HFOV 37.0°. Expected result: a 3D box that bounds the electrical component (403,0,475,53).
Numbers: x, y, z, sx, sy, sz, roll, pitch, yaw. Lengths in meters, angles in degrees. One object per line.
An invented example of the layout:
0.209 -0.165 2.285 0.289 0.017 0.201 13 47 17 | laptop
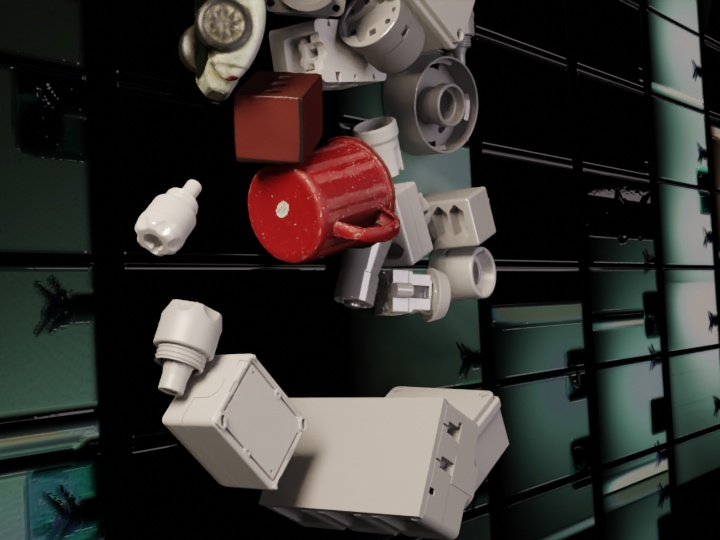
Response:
0.051 -0.259 0.915 0.109 0.056 0.108 41 58 -43 | electrical component

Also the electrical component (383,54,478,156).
0.064 -0.157 1.019 0.099 0.064 0.099 -9 103 -43 | electrical component

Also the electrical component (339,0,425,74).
0.019 -0.189 0.853 0.047 0.055 0.055 36 58 -50 | electrical component

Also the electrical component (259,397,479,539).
0.009 0.149 0.817 0.062 0.150 0.089 39 56 -43 | electrical component

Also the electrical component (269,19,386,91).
-0.029 -0.174 0.881 0.089 0.056 0.050 -15 98 -53 | electrical component

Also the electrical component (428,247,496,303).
0.100 0.004 1.044 0.055 0.047 0.055 8 80 -53 | electrical component

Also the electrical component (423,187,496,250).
0.098 -0.055 1.031 0.077 0.066 0.047 -34 113 -50 | electrical component

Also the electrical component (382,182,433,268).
0.039 -0.047 0.966 0.077 0.047 0.065 -35 114 -49 | electrical component

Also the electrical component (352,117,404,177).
0.017 -0.107 0.952 0.040 0.040 0.046 -43 126 -47 | electrical component

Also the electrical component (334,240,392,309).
0.000 0.000 0.915 0.044 0.044 0.065 27 70 -49 | electrical component

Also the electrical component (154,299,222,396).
-0.122 0.055 0.741 0.043 0.043 0.062 37 59 -45 | electrical component

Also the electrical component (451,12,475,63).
0.098 -0.234 1.079 0.035 0.035 0.061 -9 96 -54 | electrical component

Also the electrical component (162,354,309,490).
-0.087 0.112 0.767 0.096 0.061 0.061 56 46 -34 | electrical component

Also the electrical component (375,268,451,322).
0.047 0.021 0.953 0.055 0.066 0.048 3 82 -20 | electrical component

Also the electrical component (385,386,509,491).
0.055 0.151 0.915 0.109 0.109 0.056 -41 122 -47 | electrical component

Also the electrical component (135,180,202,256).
-0.129 -0.040 0.749 0.035 0.035 0.061 59 42 -31 | electrical component
